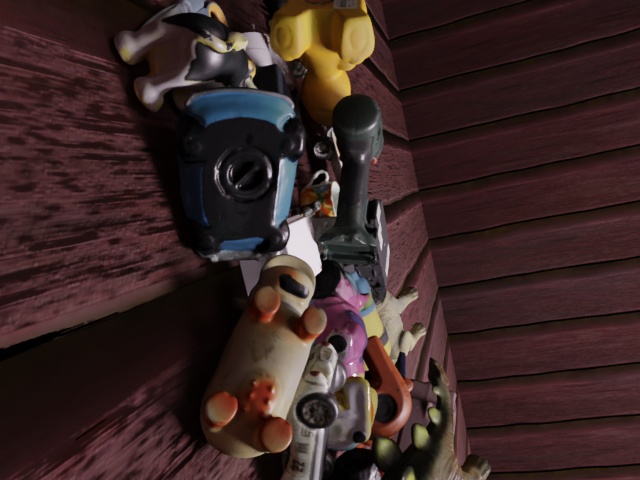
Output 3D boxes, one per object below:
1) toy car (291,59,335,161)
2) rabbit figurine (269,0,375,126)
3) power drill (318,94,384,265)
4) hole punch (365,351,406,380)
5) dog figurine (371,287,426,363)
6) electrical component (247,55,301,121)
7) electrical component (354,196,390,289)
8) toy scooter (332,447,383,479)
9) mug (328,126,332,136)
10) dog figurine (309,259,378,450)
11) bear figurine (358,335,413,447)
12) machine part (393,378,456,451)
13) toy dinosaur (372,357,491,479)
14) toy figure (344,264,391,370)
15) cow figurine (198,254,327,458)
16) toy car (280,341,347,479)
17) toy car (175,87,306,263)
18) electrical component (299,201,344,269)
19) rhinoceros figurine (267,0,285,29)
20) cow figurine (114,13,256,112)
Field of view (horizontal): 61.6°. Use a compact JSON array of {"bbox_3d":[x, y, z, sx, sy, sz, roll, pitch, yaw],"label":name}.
[{"bbox_3d":[-0.024,-0.216,0.849,0.089,0.053,0.201,-112,-178,-57],"label":"toy car"},{"bbox_3d":[0.000,-0.239,0.705,0.162,0.122,0.173,-98,-179,-47],"label":"rabbit figurine"},{"bbox_3d":[0.051,-0.073,0.724,0.232,0.086,0.207,72,29,-74],"label":"power drill"},{"bbox_3d":[0.110,0.263,0.936,0.142,0.092,0.115,-66,146,-68],"label":"hole punch"},{"bbox_3d":[0.100,0.153,0.984,0.190,0.121,0.172,11,65,-57],"label":"dog figurine"},{"bbox_3d":[-0.074,-0.168,0.617,0.119,0.075,0.048,45,37,-69],"label":"electrical component"},{"bbox_3d":[0.077,-0.003,0.878,0.115,0.058,0.134,-77,156,-54],"label":"electrical component"},{"bbox_3d":[0.046,0.362,0.676,0.184,0.075,0.135,-39,117,-68],"label":"toy scooter"},{"bbox_3d":[0.041,-0.204,1.034,0.107,0.081,0.109,-87,155,-70],"label":"mug"},{"bbox_3d":[0.017,0.130,0.677,0.219,0.109,0.191,-50,126,-73],"label":"dog figurine"},{"bbox_3d":[0.069,0.234,0.785,0.132,0.120,0.195,50,-13,14],"label":"bear figurine"},{"bbox_3d":[0.164,0.344,0.903,0.201,0.087,0.201,79,25,-70],"label":"machine part"},{"bbox_3d":[0.079,0.351,0.576,0.198,0.105,0.471,33,61,-37],"label":"toy dinosaur"},{"bbox_3d":[0.054,0.118,0.831,0.082,0.089,0.180,-39,120,-63],"label":"toy figure"},{"bbox_3d":[-0.048,0.097,0.486,0.127,0.085,0.195,-53,-164,53],"label":"cow figurine"},{"bbox_3d":[-0.011,0.198,0.541,0.073,0.056,0.201,-61,158,-69],"label":"toy car"},{"bbox_3d":[-0.075,-0.064,0.498,0.103,0.109,0.161,-117,-154,-62],"label":"toy car"},{"bbox_3d":[-0.001,-0.004,0.771,0.045,0.078,0.102,147,-58,-70],"label":"electrical component"},{"bbox_3d":[-0.040,-0.365,0.858,0.190,0.073,0.112,62,25,-45],"label":"rhinoceros figurine"},{"bbox_3d":[-0.098,-0.162,0.493,0.167,0.098,0.068,-36,107,-72],"label":"cow figurine"}]
